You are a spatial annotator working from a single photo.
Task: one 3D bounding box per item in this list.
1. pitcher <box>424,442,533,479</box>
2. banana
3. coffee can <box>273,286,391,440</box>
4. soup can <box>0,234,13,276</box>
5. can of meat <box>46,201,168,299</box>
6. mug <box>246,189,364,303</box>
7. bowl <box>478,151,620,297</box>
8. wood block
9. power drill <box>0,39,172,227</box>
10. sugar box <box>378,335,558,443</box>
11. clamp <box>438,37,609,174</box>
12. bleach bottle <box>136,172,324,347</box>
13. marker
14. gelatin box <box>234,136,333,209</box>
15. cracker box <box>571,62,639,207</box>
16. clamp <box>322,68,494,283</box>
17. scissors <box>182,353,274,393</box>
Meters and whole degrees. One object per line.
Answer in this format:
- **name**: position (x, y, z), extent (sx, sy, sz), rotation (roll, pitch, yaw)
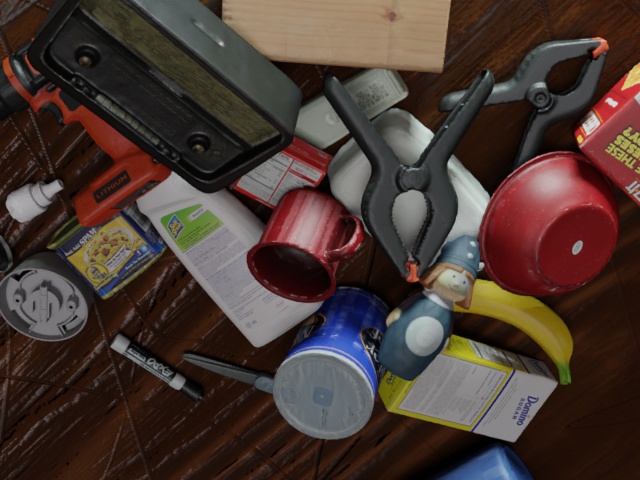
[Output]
- **pitcher**: position (0.138, 0.339, 1.222), extent (0.243, 0.149, 0.145), rotation (-35, 91, 13)
- **banana**: position (0.193, 0.080, 1.137), extent (0.198, 0.037, 0.069), rotation (27, 67, 0)
- **coffee can**: position (0.019, 0.125, 1.112), extent (0.103, 0.140, 0.103), rotation (6, 117, 12)
- **soup can**: position (-0.391, 0.034, 1.148), extent (0.102, 0.068, 0.068), rotation (-36, 107, 17)
- **can of meat**: position (-0.222, 0.002, 1.130), extent (0.102, 0.057, 0.084), rotation (-36, 108, 17)
- **mug**: position (-0.007, 0.001, 1.057), extent (0.117, 0.081, 0.093), rotation (-11, 132, 38)
- **bowl**: position (0.242, -0.004, 1.068), extent (0.162, 0.055, 0.162), rotation (-9, 117, -18)
- **wood block**: position (0.015, -0.216, 1.005), extent (0.206, 0.090, 0.091), rotation (5, 112, 2)
- **power drill**: position (-0.248, -0.110, 1.053), extent (0.184, 0.057, 0.187), rotation (-32, 88, 12)
- **sugar box**: position (0.159, 0.156, 1.149), extent (0.176, 0.048, 0.093), rotation (18, 115, -30)
- **clamp**: position (0.217, -0.131, 1.056), extent (0.172, 0.039, 0.120), rotation (-30, 109, 15)
- **bleach bottle**: position (-0.107, -0.010, 1.116), extent (0.103, 0.068, 0.250), rotation (-34, 104, 16)
- **marker**: position (-0.182, 0.146, 1.208), extent (0.121, 0.020, 0.020), rotation (35, 110, -11)
- **gelatin box**: position (-0.038, -0.069, 1.085), extent (0.073, 0.030, 0.089), rotation (27, 140, -7)
- **cracker box**: position (0.379, -0.120, 1.034), extent (0.164, 0.072, 0.214), rotation (41, 110, -12)
- **clamp**: position (0.076, -0.066, 1.021), extent (0.164, 0.036, 0.210), rotation (5, 99, -7)
- **scissors**: position (-0.047, 0.149, 1.203), extent (0.201, 0.016, 0.096), rotation (33, 110, -10)
